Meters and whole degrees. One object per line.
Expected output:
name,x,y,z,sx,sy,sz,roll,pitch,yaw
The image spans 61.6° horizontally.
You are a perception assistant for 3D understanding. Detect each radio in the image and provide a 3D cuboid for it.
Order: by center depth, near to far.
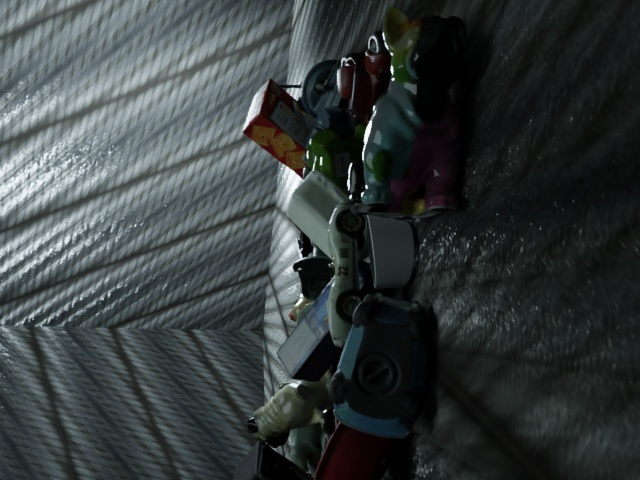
radio,-0.040,0.448,0.904,0.073,0.229,0.131,-48,10,3

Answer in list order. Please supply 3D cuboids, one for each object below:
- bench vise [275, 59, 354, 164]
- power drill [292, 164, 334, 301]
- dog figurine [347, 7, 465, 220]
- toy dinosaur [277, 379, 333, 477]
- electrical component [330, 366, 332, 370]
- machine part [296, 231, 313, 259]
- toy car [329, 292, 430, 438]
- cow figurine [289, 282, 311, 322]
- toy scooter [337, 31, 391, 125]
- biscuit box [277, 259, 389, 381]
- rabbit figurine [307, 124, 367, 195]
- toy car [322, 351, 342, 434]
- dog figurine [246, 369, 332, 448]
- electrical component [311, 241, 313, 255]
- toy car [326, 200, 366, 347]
bench vise,0.005,-0.265,1.084,0.241,0.129,0.223,46,127,54
power drill,-0.002,-0.003,1.002,0.207,0.086,0.231,-91,-12,-53
dog figurine,0.099,-0.136,0.593,0.191,0.108,0.219,167,110,-83
toy dinosaur,-0.016,0.373,1.130,0.192,0.131,0.404,-62,-28,-83
electrical component,0.049,0.212,0.904,0.021,0.063,0.094,123,148,-72
machine part,-0.033,-0.014,1.206,0.084,0.039,0.138,-93,8,-59
toy car,0.076,0.147,0.653,0.103,0.109,0.161,44,-124,-79
cow figurine,-0.008,0.123,1.127,0.127,0.085,0.195,-62,-4,20
toy scooter,0.074,-0.242,0.863,0.184,0.075,0.135,-172,85,-76
biscuit box,0.020,0.122,0.818,0.202,0.062,0.059,-53,47,14
rabbit figurine,0.039,-0.127,0.924,0.170,0.121,0.158,38,148,62
toy car,0.048,0.216,0.850,0.053,0.089,0.202,41,-139,-58
dog figurine,-0.034,0.289,0.988,0.190,0.172,0.121,-33,85,43
electrical component,0.013,0.003,1.214,0.115,0.058,0.134,-119,33,-76
toy car,0.035,0.043,0.727,0.073,0.056,0.201,79,-170,-69
